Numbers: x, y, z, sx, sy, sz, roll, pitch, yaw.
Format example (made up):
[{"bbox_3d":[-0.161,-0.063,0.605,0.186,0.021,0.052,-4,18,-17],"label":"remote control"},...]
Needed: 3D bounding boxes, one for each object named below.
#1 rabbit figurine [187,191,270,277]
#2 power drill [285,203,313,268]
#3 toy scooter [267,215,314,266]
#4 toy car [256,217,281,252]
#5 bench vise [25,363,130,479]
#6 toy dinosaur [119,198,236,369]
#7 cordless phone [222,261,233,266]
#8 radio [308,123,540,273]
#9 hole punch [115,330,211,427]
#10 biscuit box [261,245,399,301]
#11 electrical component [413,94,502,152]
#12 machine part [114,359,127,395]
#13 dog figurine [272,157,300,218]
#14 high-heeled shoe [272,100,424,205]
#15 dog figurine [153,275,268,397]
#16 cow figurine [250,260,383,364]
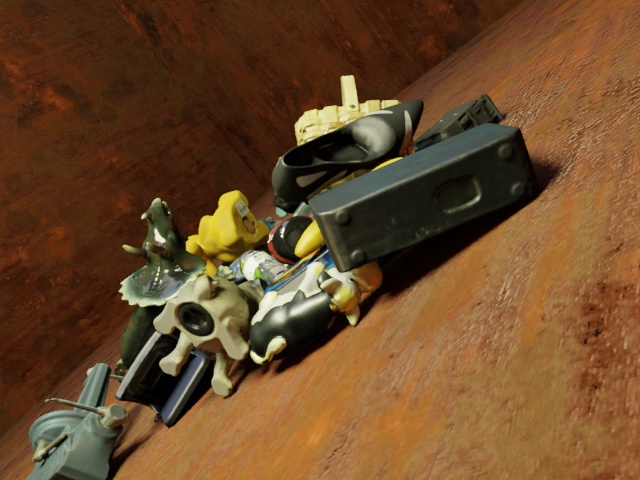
[{"bbox_3d":[-0.198,0.013,1.016,0.173,0.121,0.162,-23,28,25],"label":"rabbit figurine"},{"bbox_3d":[-0.023,-0.016,0.991,0.232,0.086,0.207,-53,5,2],"label":"power drill"},{"bbox_3d":[-0.002,-0.002,0.819,0.184,0.075,0.135,-13,-5,-21],"label":"toy scooter"},{"bbox_3d":[-0.092,0.004,1.150,0.103,0.109,0.161,-16,2,6],"label":"toy car"},{"bbox_3d":[-0.351,0.268,0.800,0.223,0.129,0.241,-56,22,25],"label":"bench vise"},{"bbox_3d":[-0.265,0.139,0.875,0.192,0.131,0.404,-24,-39,-62],"label":"toy dinosaur"},{"bbox_3d":[-0.221,0.133,1.074,0.184,0.088,0.147,-44,11,0],"label":"cordless phone"},{"bbox_3d":[0.105,-0.049,0.579,0.230,0.073,0.131,-24,13,3],"label":"radio"},{"bbox_3d":[-0.227,0.191,0.773,0.142,0.092,0.116,-63,14,-14],"label":"hole punch"},{"bbox_3d":[0.018,0.034,0.709,0.203,0.059,0.063,-37,10,10],"label":"biscuit box"},{"bbox_3d":[0.216,-0.169,0.886,0.134,0.058,0.115,-43,9,-19],"label":"electrical component"},{"bbox_3d":[-0.340,0.225,1.103,0.079,0.079,0.243,-33,11,32],"label":"machine part"},{"bbox_3d":[-0.033,-0.122,1.166,0.191,0.109,0.219,-54,-13,-19],"label":"dog figurine"},{"bbox_3d":[0.041,-0.132,0.689,0.249,0.086,0.145,-43,-18,-8],"label":"high-heeled shoe"},{"bbox_3d":[-0.117,0.081,0.712,0.172,0.121,0.190,-66,-5,36],"label":"dog figurine"},{"bbox_3d":[-0.009,0.077,0.600,0.167,0.068,0.098,-34,12,29],"label":"cow figurine"}]
